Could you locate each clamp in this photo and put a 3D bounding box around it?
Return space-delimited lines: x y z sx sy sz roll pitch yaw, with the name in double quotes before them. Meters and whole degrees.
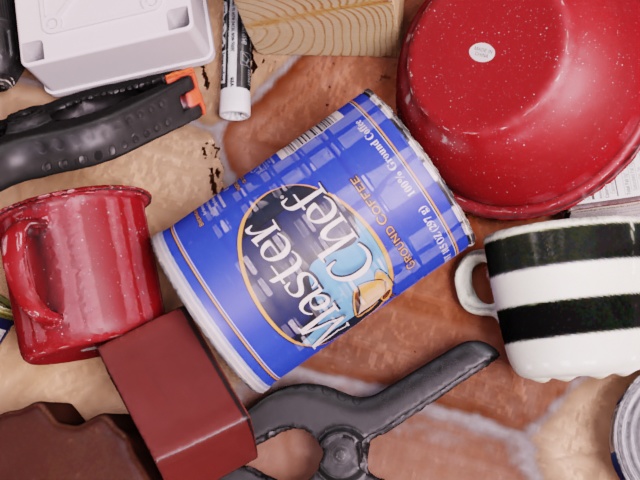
"clamp" 0.021 0.126 0.571 0.171 0.039 0.120 -12 68 12
"clamp" -0.172 -0.058 0.623 0.209 0.165 0.036 -22 115 -15

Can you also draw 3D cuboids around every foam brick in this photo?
"foam brick" -0.073 0.085 0.556 0.051 0.053 0.078 -26 57 -14

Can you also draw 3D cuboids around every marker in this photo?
"marker" -0.051 -0.133 0.655 0.020 0.020 0.121 -2 77 9

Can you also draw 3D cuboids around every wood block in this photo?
"wood block" 0.007 -0.222 0.631 0.091 0.090 0.206 3 77 9

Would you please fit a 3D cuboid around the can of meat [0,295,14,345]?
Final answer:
"can of meat" -0.238 0.052 0.622 0.102 0.057 0.084 29 85 15

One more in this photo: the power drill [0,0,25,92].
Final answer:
"power drill" -0.281 -0.161 0.681 0.187 0.057 0.184 -13 71 3

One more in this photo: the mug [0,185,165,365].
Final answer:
"mug" -0.135 0.021 0.584 0.093 0.117 0.081 -15 80 12

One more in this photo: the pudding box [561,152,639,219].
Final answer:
"pudding box" 0.183 -0.060 0.590 0.113 0.039 0.090 -9 74 9

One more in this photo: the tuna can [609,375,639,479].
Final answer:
"tuna can" 0.194 0.104 0.551 0.086 0.033 0.086 -2 76 9

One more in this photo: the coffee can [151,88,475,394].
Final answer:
"coffee can" -0.004 0.001 0.571 0.140 0.102 0.103 -35 74 0

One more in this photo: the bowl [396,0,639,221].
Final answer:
"bowl" 0.100 -0.094 0.573 0.162 0.055 0.162 -8 75 32
